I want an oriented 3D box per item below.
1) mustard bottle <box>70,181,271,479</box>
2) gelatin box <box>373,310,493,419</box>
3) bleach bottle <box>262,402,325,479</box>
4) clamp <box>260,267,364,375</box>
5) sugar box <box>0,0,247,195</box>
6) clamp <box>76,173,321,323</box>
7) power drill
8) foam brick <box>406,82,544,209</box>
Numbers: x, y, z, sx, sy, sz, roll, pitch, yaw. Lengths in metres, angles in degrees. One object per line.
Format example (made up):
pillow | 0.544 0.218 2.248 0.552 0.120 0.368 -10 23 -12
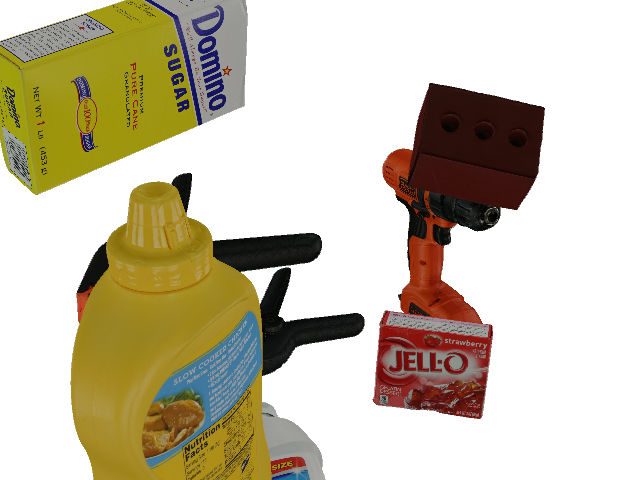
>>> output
mustard bottle | -0.061 0.064 0.447 0.058 0.192 0.096 18 35 28
gelatin box | 0.089 0.099 0.851 0.089 0.073 0.030 7 22 9
bleach bottle | -0.038 0.202 0.726 0.102 0.068 0.251 -7 32 -6
clamp | -0.054 0.085 1.086 0.171 0.039 0.120 -21 38 -33
sugar box | -0.126 -0.106 0.699 0.175 0.093 0.048 -27 48 -33
clamp | -0.125 0.008 0.889 0.165 0.036 0.209 30 41 35
power drill | 0.131 0.008 1.119 0.057 0.188 0.185 -14 26 -21
foam brick | 0.100 -0.060 0.689 0.078 0.053 0.051 12 -24 -1
